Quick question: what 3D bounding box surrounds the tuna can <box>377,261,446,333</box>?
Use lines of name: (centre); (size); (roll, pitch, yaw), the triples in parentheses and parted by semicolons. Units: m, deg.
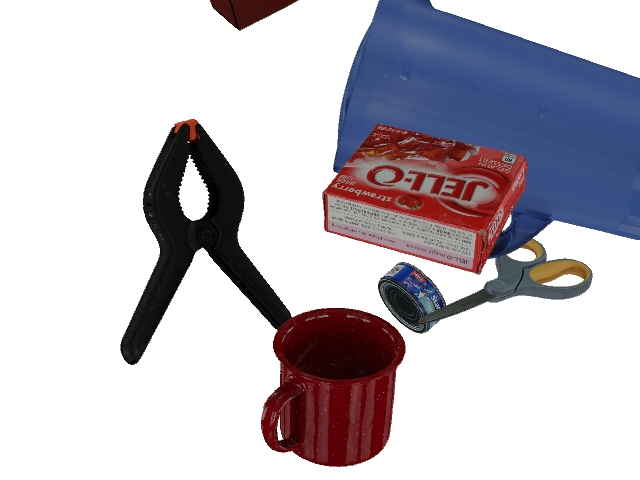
tuna can: (0.109, 0.070, 1.285); (0.033, 0.086, 0.086); (-39, 16, -21)

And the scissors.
scissors: (0.148, 0.032, 0.936); (0.201, 0.016, 0.096); (-6, 35, -27)

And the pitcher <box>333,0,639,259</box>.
pitcher: (0.133, -0.072, 0.761); (0.243, 0.145, 0.149); (16, -43, 2)

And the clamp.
clamp: (-0.098, 0.000, 0.941); (0.164, 0.210, 0.036); (0, 0, -33)

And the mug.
mug: (0.004, 0.111, 0.758); (0.093, 0.081, 0.117); (25, 36, 35)

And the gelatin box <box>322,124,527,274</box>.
gelatin box: (0.056, -0.025, 0.564); (0.089, 0.030, 0.073); (15, 41, 20)

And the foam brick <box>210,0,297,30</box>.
foam brick: (-0.057, -0.230, 0.933); (0.078, 0.051, 0.053); (-31, 47, -15)
